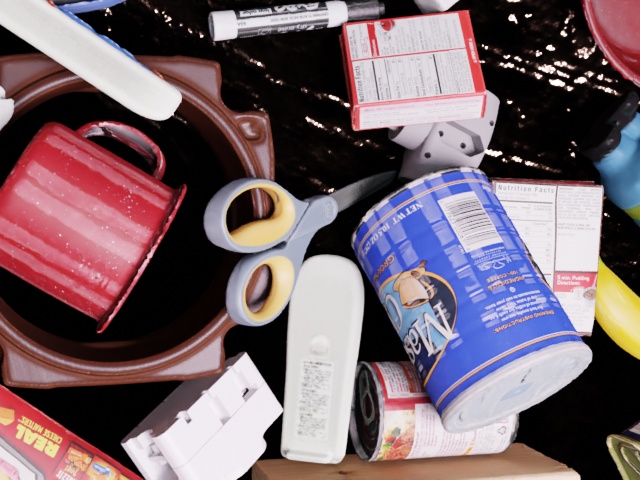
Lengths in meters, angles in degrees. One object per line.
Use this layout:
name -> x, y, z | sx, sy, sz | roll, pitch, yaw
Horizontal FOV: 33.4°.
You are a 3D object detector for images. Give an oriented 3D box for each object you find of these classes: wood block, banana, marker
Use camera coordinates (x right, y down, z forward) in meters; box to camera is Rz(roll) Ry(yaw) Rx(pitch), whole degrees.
wood block -> 0.063, 0.197, 0.728 | 0.205, 0.091, 0.090 | 0, 93, -16
banana -> 0.272, 0.067, 0.807 | 0.197, 0.037, 0.069 | 27, 88, -16
marker -> -0.014, -0.150, 0.718 | 0.121, 0.020, 0.020 | -9, 96, -15

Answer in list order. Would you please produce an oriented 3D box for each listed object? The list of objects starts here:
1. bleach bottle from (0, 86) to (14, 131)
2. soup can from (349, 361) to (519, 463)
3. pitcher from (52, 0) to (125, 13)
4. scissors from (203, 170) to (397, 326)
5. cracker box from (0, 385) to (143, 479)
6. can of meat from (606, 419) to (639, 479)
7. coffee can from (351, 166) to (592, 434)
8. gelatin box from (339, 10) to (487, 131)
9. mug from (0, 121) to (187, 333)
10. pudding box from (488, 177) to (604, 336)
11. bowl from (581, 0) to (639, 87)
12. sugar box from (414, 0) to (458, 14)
bleach bottle -> -0.267, -0.141, 0.563 | 0.251, 0.102, 0.068 | 39, 87, 6
soup can -> 0.077, 0.116, 0.737 | 0.102, 0.069, 0.068 | 0, 94, -17
pitcher -> -0.133, -0.226, 0.624 | 0.242, 0.145, 0.149 | -5, 132, -19
scissors -> -0.004, 0.001, 0.673 | 0.201, 0.016, 0.096 | -2, 96, -56
cracker box -> -0.224, 0.194, 0.620 | 0.164, 0.072, 0.213 | 37, 62, -15
can of meat -> 0.279, 0.170, 0.807 | 0.084, 0.057, 0.102 | -31, 102, -14
coffee can -> 0.095, 0.038, 0.688 | 0.102, 0.103, 0.140 | -20, 65, -14
gelatin box -> 0.061, -0.112, 0.709 | 0.089, 0.030, 0.073 | -7, 59, 0
mug -> -0.126, -0.019, 0.577 | 0.081, 0.093, 0.117 | 31, 56, -11
pudding box -> 0.154, 0.012, 0.768 | 0.090, 0.039, 0.113 | 2, 91, -16
bowl -> 0.248, -0.182, 0.772 | 0.162, 0.055, 0.162 | -1, 94, -16
sugar box -> 0.115, -0.245, 0.736 | 0.176, 0.048, 0.093 | -40, 103, -6
